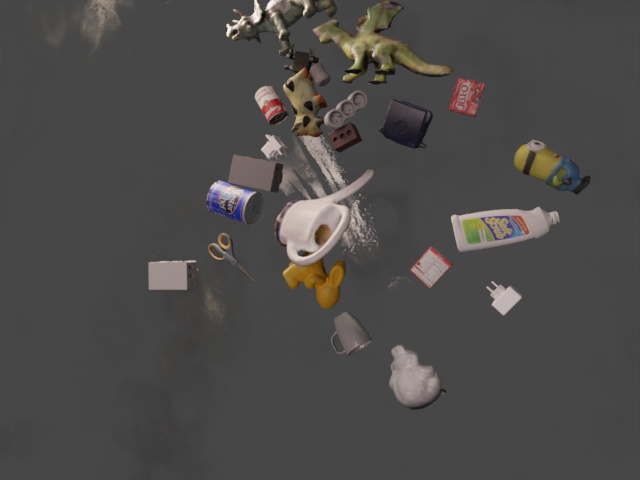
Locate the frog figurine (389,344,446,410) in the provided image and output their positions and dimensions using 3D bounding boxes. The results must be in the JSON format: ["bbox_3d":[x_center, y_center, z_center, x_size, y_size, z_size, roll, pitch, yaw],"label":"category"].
[{"bbox_3d":[0.243,0.356,1.356,0.136,0.124,0.159,-23,92,39],"label":"frog figurine"}]

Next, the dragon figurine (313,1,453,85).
[{"bbox_3d":[0.172,-0.559,1.434,0.410,0.121,0.244,6,83,20],"label":"dragon figurine"}]

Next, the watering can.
[{"bbox_3d":[0.004,-0.074,1.461,0.225,0.102,0.353,11,58,42],"label":"watering can"}]
